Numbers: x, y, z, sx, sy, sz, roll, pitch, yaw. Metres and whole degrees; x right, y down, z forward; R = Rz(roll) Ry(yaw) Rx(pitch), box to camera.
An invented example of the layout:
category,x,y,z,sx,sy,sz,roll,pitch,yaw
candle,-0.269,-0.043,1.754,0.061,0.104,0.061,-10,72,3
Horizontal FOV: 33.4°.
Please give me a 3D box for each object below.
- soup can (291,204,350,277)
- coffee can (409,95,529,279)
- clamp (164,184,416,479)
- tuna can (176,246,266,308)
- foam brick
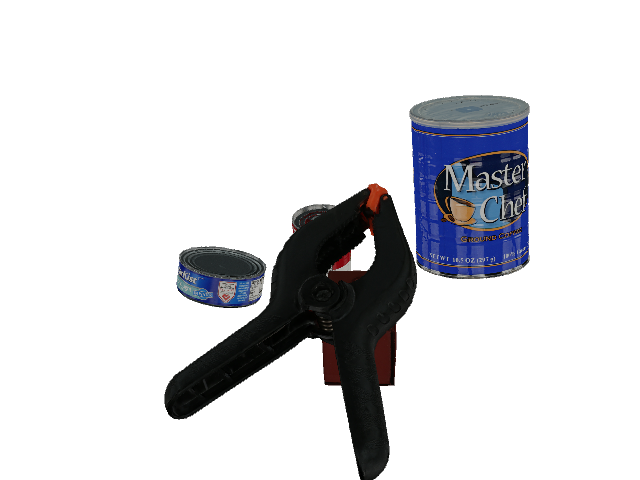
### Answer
category,x,y,z,sx,sy,sz,roll,pitch,yaw
soup can,0.002,0.018,1.247,0.068,0.102,0.068,-1,30,0
coffee can,0.133,-0.049,0.943,0.103,0.140,0.103,-4,19,1
clamp,0.010,0.046,0.562,0.120,0.171,0.039,26,-27,19
tuna can,-0.098,0.036,1.046,0.086,0.034,0.086,9,17,-3
foam brick,0.030,0.063,0.781,0.053,0.051,0.078,0,31,4
